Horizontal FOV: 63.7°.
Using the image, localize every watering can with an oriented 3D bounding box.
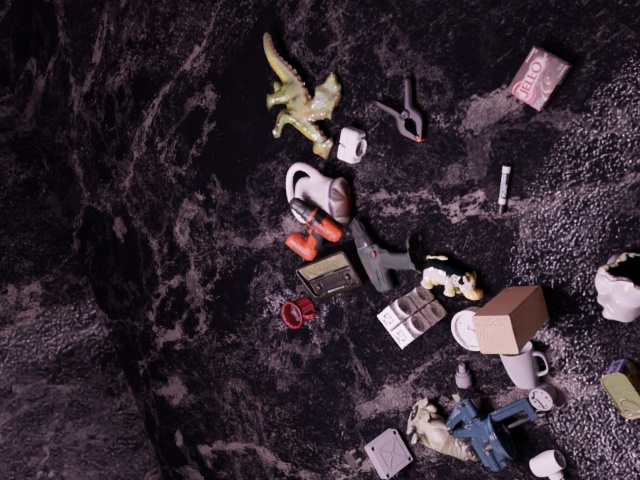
[{"bbox_3d":[0.005,-0.080,1.597,0.224,0.106,0.341,5,121,38],"label":"watering can"}]

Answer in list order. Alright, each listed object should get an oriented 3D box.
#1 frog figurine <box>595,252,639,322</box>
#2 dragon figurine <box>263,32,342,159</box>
[{"bbox_3d":[0.658,0.106,1.088,0.137,0.125,0.156,6,143,31],"label":"frog figurine"},{"bbox_3d":[-0.043,-0.441,1.552,0.242,0.123,0.407,-5,102,24],"label":"dragon figurine"}]
